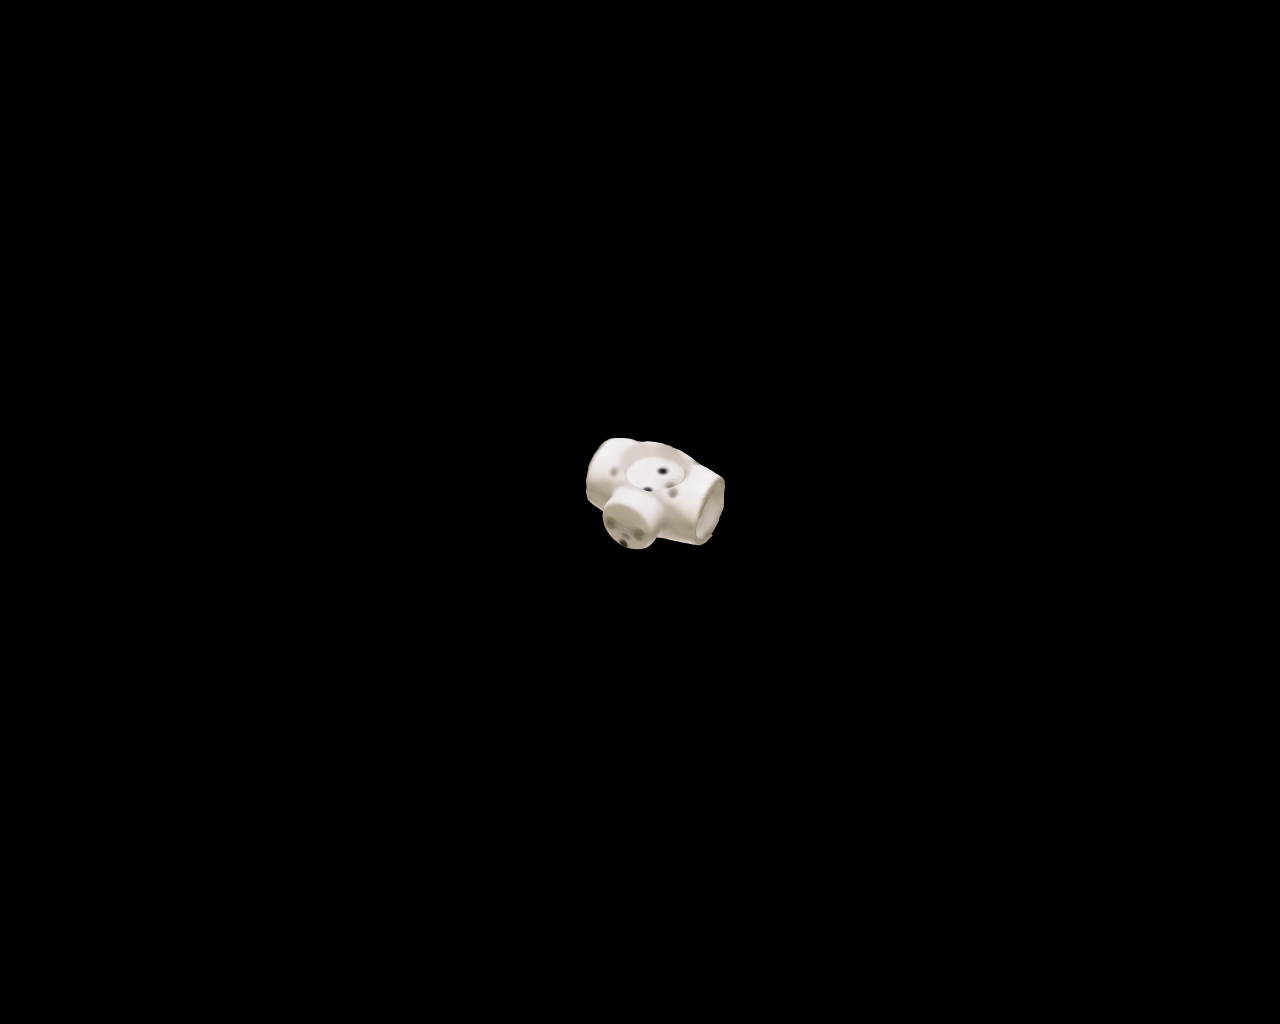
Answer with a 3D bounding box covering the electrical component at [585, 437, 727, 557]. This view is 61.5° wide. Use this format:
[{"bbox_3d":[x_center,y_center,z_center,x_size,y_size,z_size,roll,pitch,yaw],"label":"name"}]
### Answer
[{"bbox_3d":[0.001,-0.003,0.650,0.077,0.044,0.079,22,49,21],"label":"electrical component"}]
